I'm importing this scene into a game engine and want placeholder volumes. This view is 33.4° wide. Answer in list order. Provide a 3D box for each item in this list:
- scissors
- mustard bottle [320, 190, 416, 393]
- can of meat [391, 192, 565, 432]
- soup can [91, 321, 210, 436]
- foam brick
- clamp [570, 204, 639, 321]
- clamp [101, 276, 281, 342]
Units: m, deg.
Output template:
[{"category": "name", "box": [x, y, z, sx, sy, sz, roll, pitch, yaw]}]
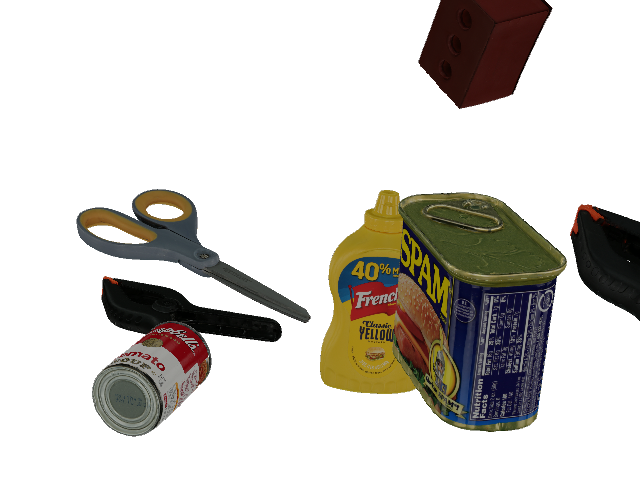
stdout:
[{"category": "scissors", "box": [-0.079, 0.004, 0.761, 0.202, 0.016, 0.096, 16, 34, 20]}, {"category": "mustard bottle", "box": [0.055, 0.047, 1.002, 0.096, 0.192, 0.058, 5, 17, -2]}, {"category": "can of meat", "box": [0.072, 0.033, 0.522, 0.057, 0.084, 0.102, -4, 24, -14]}, {"category": "soup can", "box": [-0.148, 0.121, 0.940, 0.069, 0.068, 0.102, 0, 17, 20]}, {"category": "foam brick", "box": [0.109, -0.137, 0.719, 0.051, 0.053, 0.078, -21, -32, -29]}, {"category": "clamp", "box": [0.240, 0.033, 0.717, 0.120, 0.039, 0.171, -6, 44, -26]}, {"category": "clamp", "box": [-0.169, 0.087, 1.153, 0.210, 0.036, 0.164, 19, 21, 27]}]
